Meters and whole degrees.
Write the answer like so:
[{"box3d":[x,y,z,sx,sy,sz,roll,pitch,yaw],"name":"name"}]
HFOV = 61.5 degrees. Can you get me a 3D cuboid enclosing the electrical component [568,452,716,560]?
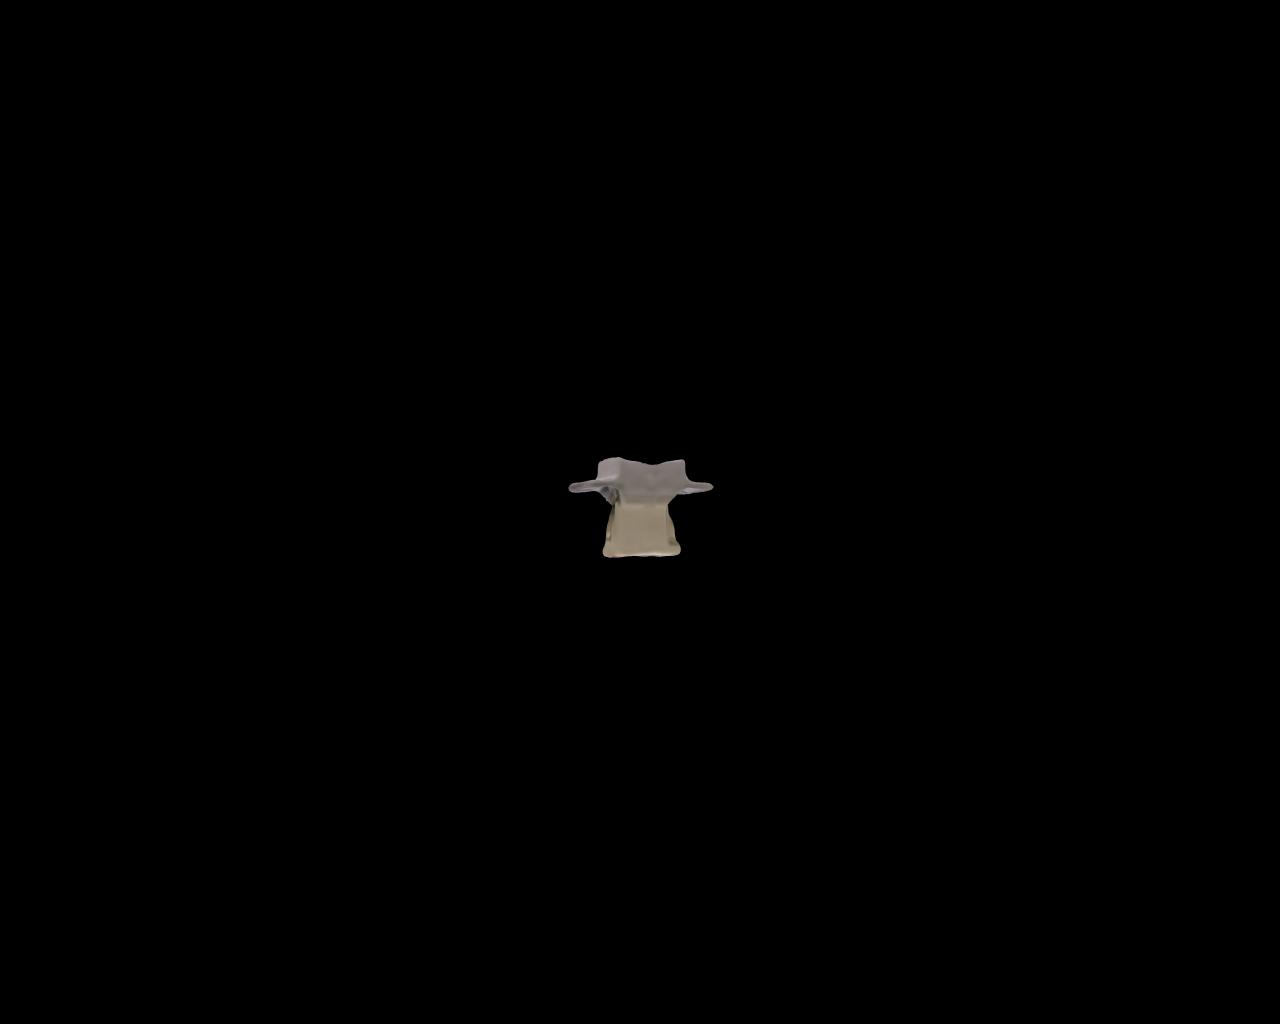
[{"box3d":[0.001,-0.003,0.650,0.081,0.063,0.042,1,-4,-20],"name":"electrical component"}]
